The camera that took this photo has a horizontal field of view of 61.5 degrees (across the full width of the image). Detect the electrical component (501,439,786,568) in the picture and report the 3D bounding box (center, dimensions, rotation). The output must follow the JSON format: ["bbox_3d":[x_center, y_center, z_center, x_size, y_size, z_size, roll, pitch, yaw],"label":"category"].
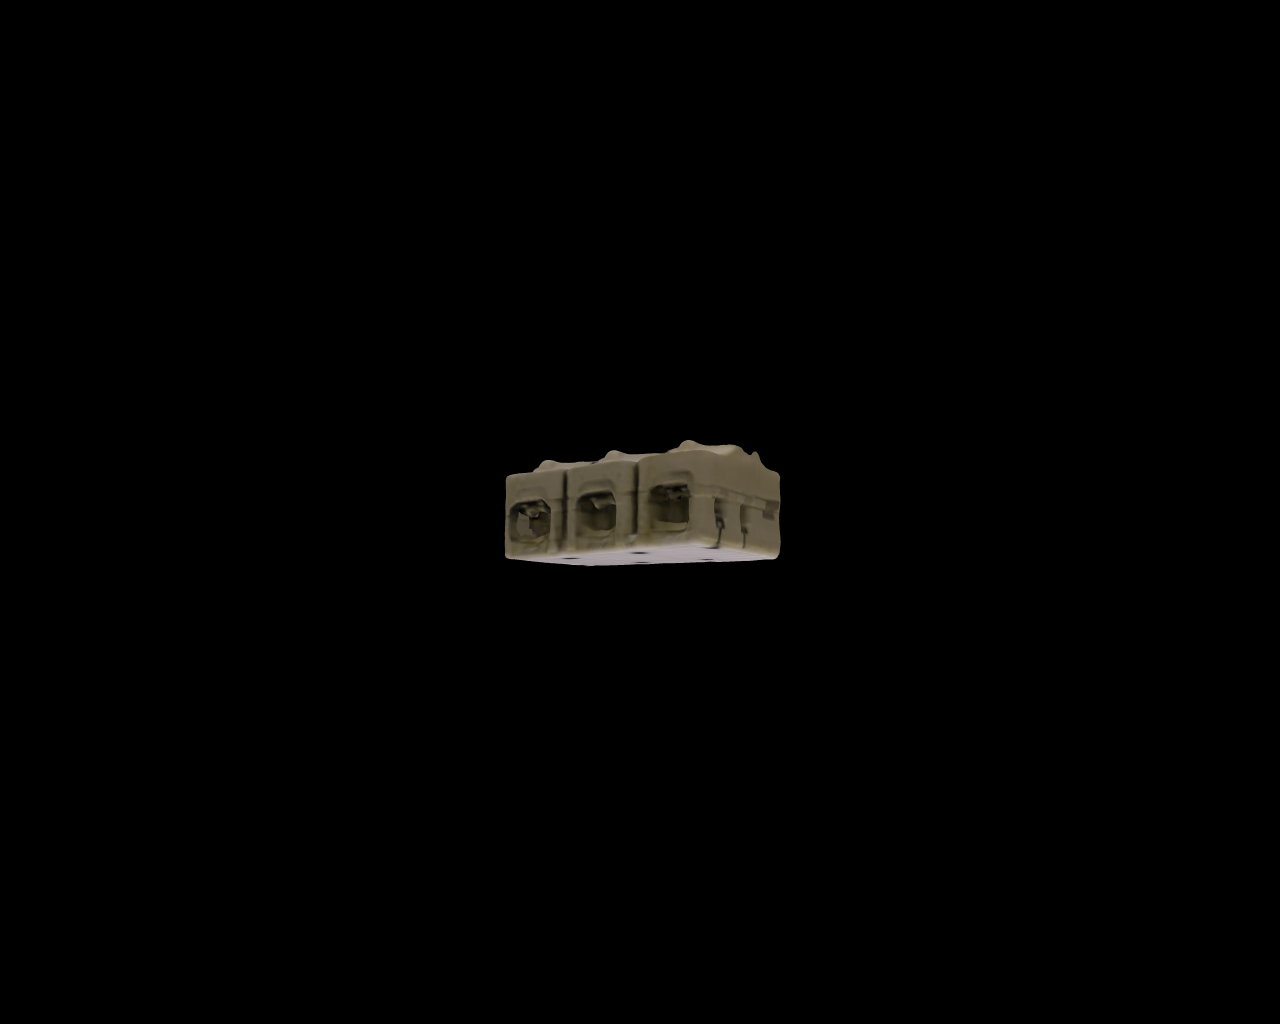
[{"bbox_3d":[0.001,-0.003,0.650,0.150,0.061,0.089,-5,-9,36],"label":"electrical component"}]
